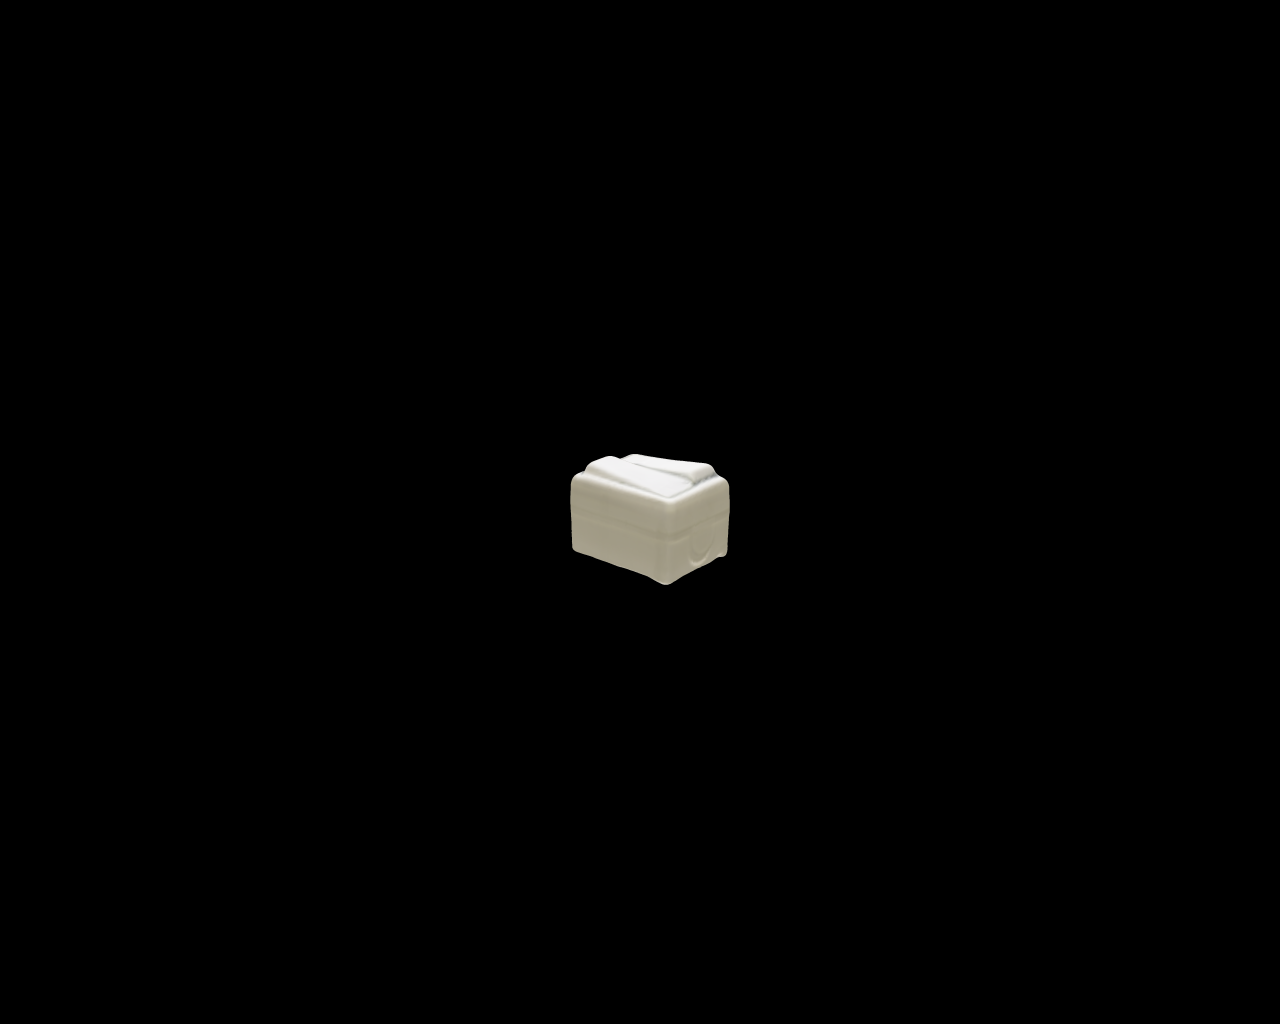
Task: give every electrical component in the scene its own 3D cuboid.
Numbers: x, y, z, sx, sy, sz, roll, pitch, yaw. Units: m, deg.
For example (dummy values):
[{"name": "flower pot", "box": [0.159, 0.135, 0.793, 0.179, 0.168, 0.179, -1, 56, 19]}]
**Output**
[{"name": "electrical component", "box": [0.001, -0.003, 0.650, 0.096, 0.061, 0.062, 17, 27, 38]}]
